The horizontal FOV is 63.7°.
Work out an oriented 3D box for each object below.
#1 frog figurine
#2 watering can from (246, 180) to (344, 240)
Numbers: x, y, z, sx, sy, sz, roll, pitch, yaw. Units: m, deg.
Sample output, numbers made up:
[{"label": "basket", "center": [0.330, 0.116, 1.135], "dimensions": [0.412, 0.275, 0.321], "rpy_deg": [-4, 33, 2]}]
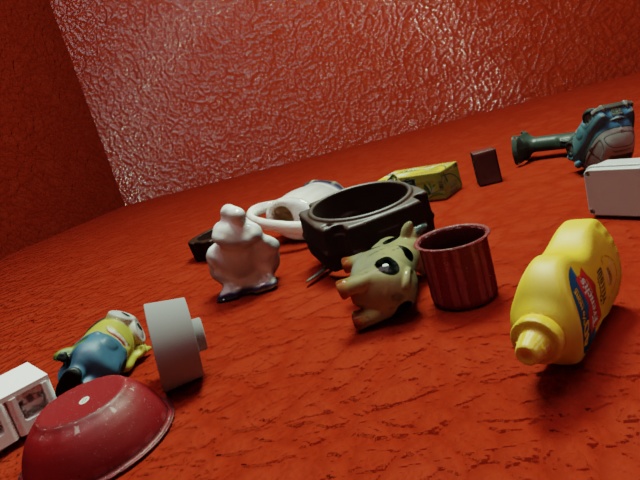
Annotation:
[{"label": "frog figurine", "center": [-0.141, 0.011, 0.901], "dimensions": [0.137, 0.158, 0.124], "rpy_deg": [-9, 13, 30]}, {"label": "watering can", "center": [0.003, -0.058, 1.148], "dimensions": [0.348, 0.102, 0.228], "rpy_deg": [8, 25, 30]}]
